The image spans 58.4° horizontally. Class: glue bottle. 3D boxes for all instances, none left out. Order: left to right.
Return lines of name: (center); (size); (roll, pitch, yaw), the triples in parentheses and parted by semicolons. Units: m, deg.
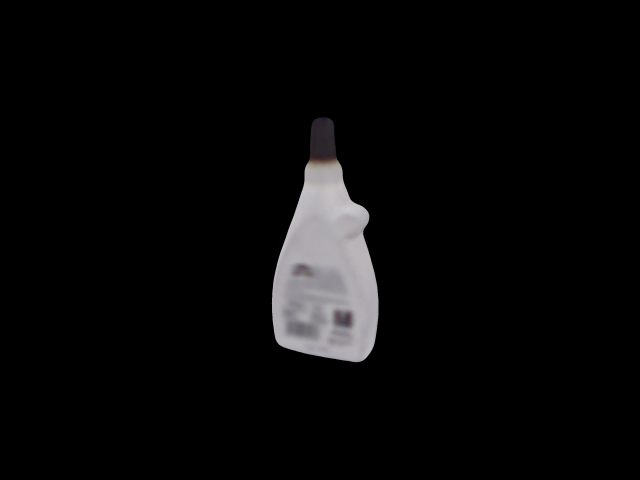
glue bottle: (0.004, 0.001, 0.400); (0.078, 0.173, 0.037); (8, 26, 18)
